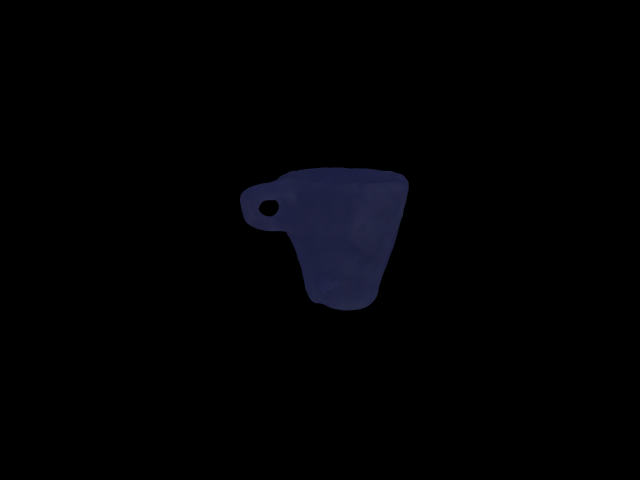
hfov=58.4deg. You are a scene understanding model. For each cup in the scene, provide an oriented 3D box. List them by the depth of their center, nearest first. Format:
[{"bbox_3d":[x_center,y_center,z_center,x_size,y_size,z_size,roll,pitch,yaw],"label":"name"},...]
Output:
[{"bbox_3d":[0.004,0.001,0.400,0.118,0.095,0.091,-6,15,-22],"label":"cup"}]
